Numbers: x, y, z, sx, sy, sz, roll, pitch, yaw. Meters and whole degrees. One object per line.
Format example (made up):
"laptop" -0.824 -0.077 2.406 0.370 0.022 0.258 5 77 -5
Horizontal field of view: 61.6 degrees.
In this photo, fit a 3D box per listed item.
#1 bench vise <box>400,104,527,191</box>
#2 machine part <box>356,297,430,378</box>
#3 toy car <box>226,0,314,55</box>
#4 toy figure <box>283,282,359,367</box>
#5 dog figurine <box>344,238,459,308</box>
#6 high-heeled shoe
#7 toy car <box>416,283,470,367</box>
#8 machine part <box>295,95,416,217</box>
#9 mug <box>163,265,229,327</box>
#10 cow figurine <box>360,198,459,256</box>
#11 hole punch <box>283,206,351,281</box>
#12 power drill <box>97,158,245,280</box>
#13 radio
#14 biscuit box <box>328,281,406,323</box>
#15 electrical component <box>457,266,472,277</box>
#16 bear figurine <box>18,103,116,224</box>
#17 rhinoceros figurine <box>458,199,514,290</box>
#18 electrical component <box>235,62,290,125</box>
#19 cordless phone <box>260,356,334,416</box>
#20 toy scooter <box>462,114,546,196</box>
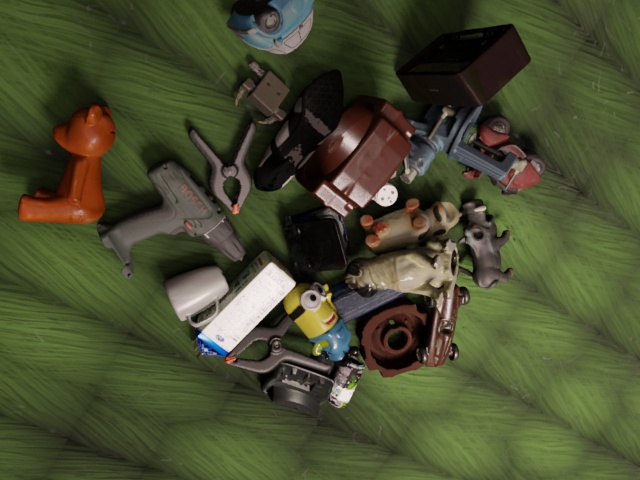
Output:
"bench vise" 0.261 -0.173 1.003 0.241 0.128 0.223 30 64 13
"machine part" 0.163 0.209 1.166 0.179 0.056 0.179 -4 107 -13
"toy car" -0.068 -0.371 0.903 0.161 0.109 0.102 -43 137 -12
"toy figure" -0.001 0.164 1.042 0.089 0.082 0.180 -28 102 19
"dog figurine" 0.160 0.051 1.047 0.172 0.191 0.121 -13 105 -58
"high-heeled shoe" -0.040 -0.196 0.992 0.086 0.145 0.249 36 66 -15
"toy car" 0.256 0.182 1.118 0.089 0.053 0.202 -2 111 -16
"machine part" 0.059 -0.149 0.944 0.087 0.201 0.201 39 94 -25
"mug" -0.221 0.100 0.999 0.107 0.110 0.080 -28 150 -10
"cow figurine" 0.185 -0.023 1.075 0.195 0.085 0.127 -20 153 4
"hole punch" -0.002 -0.003 1.047 0.116 0.092 0.142 -8 115 18
"power drill" -0.271 -0.013 0.962 0.207 0.086 0.231 -28 112 -1
"radio" 0.243 -0.301 0.935 0.131 0.230 0.073 -41 116 -3
"biscuit box" 0.107 0.101 1.113 0.203 0.059 0.062 -24 112 -8
"electrical component" 0.262 0.063 1.139 0.119 0.075 0.047 24 100 -24
"bear figurine" -0.403 -0.127 0.868 0.132 0.120 0.195 4 104 -13
"rhinoceros figurine" 0.338 0.009 1.127 0.112 0.073 0.190 -6 85 -32
"electrical component" -0.102 -0.254 0.954 0.102 0.045 0.078 34 67 -25
"cordless phone" -0.028 0.259 1.127 0.146 0.089 0.184 25 87 -19
"toy scooter" 0.367 -0.153 1.099 0.183 0.075 0.135 41 93 -20
